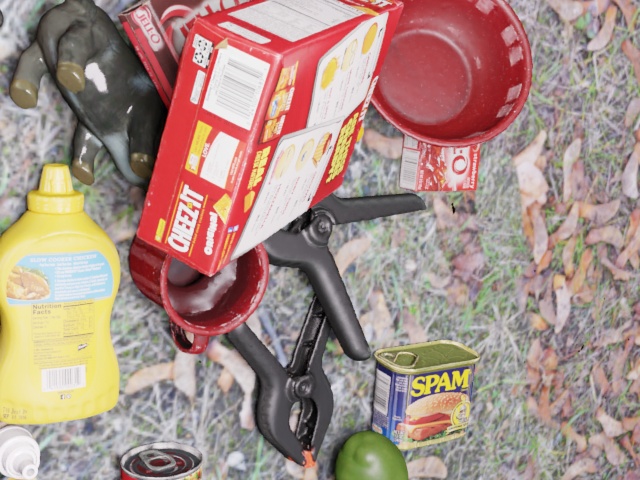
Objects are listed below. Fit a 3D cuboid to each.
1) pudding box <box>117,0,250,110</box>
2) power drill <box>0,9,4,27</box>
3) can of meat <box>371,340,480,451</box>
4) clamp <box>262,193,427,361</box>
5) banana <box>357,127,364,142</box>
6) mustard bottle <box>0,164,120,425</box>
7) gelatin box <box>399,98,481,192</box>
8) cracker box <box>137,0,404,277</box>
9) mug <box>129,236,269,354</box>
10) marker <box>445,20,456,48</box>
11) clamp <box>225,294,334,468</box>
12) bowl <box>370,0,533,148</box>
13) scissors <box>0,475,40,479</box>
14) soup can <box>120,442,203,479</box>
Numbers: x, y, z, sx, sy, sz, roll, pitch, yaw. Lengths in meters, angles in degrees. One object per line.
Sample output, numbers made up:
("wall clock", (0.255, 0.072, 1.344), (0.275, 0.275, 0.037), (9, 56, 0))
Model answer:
("pudding box", (-0.084, -0.149, 0.782), (0.113, 0.039, 0.090), (-48, 119, -47))
("power drill", (-0.226, -0.233, 0.719), (0.187, 0.057, 0.184), (-37, 123, -17))
("can of meat", (0.099, 0.148, 1.023), (0.101, 0.058, 0.084), (-5, 107, -31))
("clamp", (-0.006, 0.001, 0.915), (0.209, 0.036, 0.164), (25, 71, -30))
("banana", (-0.029, -0.151, 0.867), (0.069, 0.037, 0.197), (-22, 119, 7))
("mustard bottle", (-0.199, 0.039, 0.802), (0.096, 0.058, 0.192), (-3, 104, -28))
("gelatin box", (0.114, -0.090, 0.988), (0.073, 0.030, 0.089), (-3, 104, -32))
("cracker box", (-0.031, -0.090, 0.758), (0.213, 0.072, 0.164), (-39, 153, -58))
("mug", (-0.101, 0.033, 0.849), (0.093, 0.082, 0.117), (-3, 104, -32))
("marker", (0.118, -0.197, 0.970), (0.020, 0.020, 0.121), (-22, 113, -27))
("clamp", (-0.033, 0.123, 0.942), (0.120, 0.039, 0.171), (-6, 101, -31))
("bowl", (0.100, -0.150, 0.926), (0.162, 0.055, 0.162), (3, 78, -14))
("scissors", (-0.249, 0.251, 0.796), (0.096, 0.016, 0.201), (55, 43, -8))
("soup can", (-0.130, 0.229, 0.888), (0.068, 0.069, 0.102), (-8, 107, -31))
